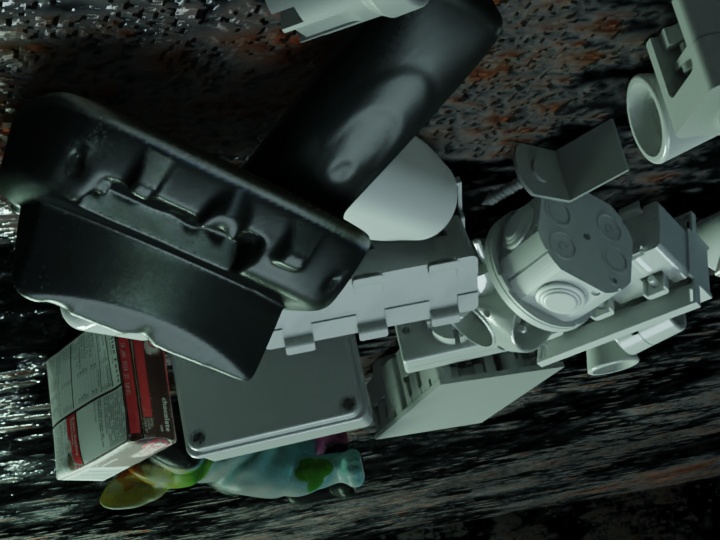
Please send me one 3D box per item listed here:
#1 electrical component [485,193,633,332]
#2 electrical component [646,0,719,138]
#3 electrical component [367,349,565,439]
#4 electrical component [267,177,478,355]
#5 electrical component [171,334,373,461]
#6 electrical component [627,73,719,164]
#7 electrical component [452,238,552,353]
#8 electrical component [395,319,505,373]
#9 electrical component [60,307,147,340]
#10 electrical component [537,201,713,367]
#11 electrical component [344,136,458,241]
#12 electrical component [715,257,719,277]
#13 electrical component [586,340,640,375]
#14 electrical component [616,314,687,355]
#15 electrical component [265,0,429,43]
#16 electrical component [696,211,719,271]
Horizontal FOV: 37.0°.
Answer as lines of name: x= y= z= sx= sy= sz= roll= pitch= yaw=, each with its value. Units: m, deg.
electrical component: x=0.119 y=-0.008 z=0.637 sx=0.080 sy=0.080 sz=0.051 roll=0 pitch=153 yaw=-33
electrical component: x=0.181 y=-0.091 z=0.469 sx=0.089 sy=0.055 sz=0.050 roll=-10 pitch=161 yaw=-8
electrical component: x=0.081 y=0.087 z=0.918 sx=0.105 sy=0.060 sz=0.186 roll=-6 pitch=160 yaw=-18
electrical component: x=0.000 y=0.000 z=0.588 sx=0.121 sy=0.063 sz=0.078 roll=-11 pitch=133 yaw=-5
electrical component: x=-0.056 y=0.052 z=0.653 sx=0.109 sy=0.108 sz=0.056 roll=-13 pitch=164 yaw=3
electrical component: x=0.168 y=-0.080 z=0.518 sx=0.065 sy=0.044 sz=0.044 roll=-15 pitch=162 yaw=-5
electrical component: x=0.078 y=0.007 z=0.680 sx=0.044 sy=0.077 sz=0.079 roll=-43 pitch=130 yaw=-21
electrical component: x=0.067 y=0.036 z=0.782 sx=0.083 sy=0.047 sz=0.075 roll=-13 pitch=161 yaw=2
electrical component: x=-0.106 y=-0.004 z=0.545 sx=0.095 sy=0.053 sz=0.059 roll=-22 pitch=159 yaw=27
electrical component: x=0.163 y=0.006 z=0.719 sx=0.121 sy=0.078 sz=0.063 roll=-27 pitch=127 yaw=37
electrical component: x=-0.004 y=-0.036 z=0.531 sx=0.079 sy=0.043 sz=0.077 roll=-23 pitch=158 yaw=30
electrical component: x=0.190 y=-0.029 z=0.438 sx=0.061 sy=0.096 sz=0.061 roll=19 pitch=156 yaw=-5
electrical component: x=0.210 y=0.058 z=0.922 sx=0.045 sy=0.055 sz=0.045 roll=-11 pitch=162 yaw=-4
electrical component: x=0.232 y=0.035 z=0.873 sx=0.047 sy=0.055 sz=0.055 roll=-29 pitch=156 yaw=31
electrical component: x=-0.005 y=-0.099 z=0.356 sx=0.046 sy=0.040 sz=0.040 roll=-15 pitch=162 yaw=27
electrical component: x=0.260 y=-0.031 z=0.721 sx=0.044 sy=0.044 sz=0.065 roll=-4 pitch=155 yaw=-23
